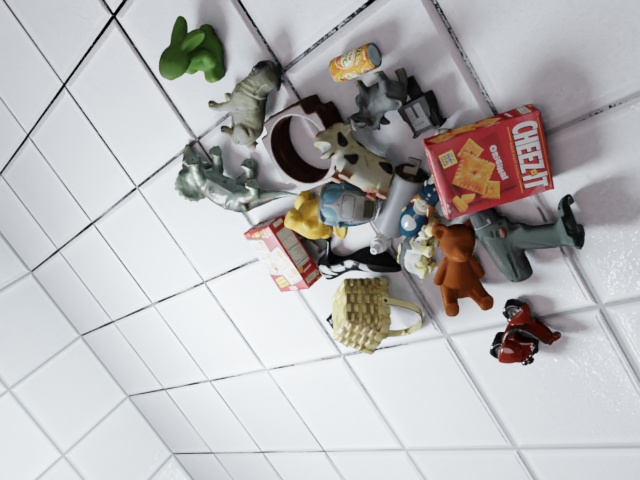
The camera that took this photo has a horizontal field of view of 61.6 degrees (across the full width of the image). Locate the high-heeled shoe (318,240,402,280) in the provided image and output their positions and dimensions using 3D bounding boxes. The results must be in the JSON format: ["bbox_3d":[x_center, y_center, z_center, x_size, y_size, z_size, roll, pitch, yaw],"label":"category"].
[{"bbox_3d":[0.100,0.082,1.435,0.249,0.086,0.145,21,134,29],"label":"high-heeled shoe"}]

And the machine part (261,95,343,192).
[{"bbox_3d":[-0.027,-0.233,1.300,0.202,0.087,0.200,-17,109,40],"label":"machine part"}]

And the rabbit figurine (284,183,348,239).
[{"bbox_3d":[0.012,-0.072,1.361,0.162,0.122,0.173,40,134,-1],"label":"rabbit figurine"}]

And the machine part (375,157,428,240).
[{"bbox_3d":[0.187,-0.089,1.250,0.079,0.079,0.243,30,132,16],"label":"machine part"}]

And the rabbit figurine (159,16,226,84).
[{"bbox_3d":[-0.314,-0.446,1.300,0.121,0.170,0.159,34,135,12],"label":"rabbit figurine"}]

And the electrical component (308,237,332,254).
[{"bbox_3d":[-0.003,-0.004,1.487,0.063,0.021,0.094,33,135,13],"label":"electrical component"}]

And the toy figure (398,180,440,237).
[{"bbox_3d":[0.220,-0.064,1.173,0.064,0.058,0.154,22,141,-3],"label":"toy figure"}]

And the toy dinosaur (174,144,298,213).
[{"bbox_3d":[-0.257,-0.144,1.517,0.405,0.131,0.192,29,145,11],"label":"toy dinosaur"}]

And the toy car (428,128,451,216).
[{"bbox_3d":[0.268,-0.140,1.151,0.074,0.056,0.201,46,145,46],"label":"toy car"}]

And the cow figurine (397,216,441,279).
[{"bbox_3d":[0.237,0.005,1.290,0.098,0.068,0.167,25,131,28],"label":"cow figurine"}]

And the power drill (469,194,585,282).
[{"bbox_3d":[0.422,-0.029,1.117,0.207,0.086,0.232,-20,98,38],"label":"power drill"}]

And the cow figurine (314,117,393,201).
[{"bbox_3d":[0.075,-0.181,1.177,0.195,0.127,0.085,27,164,-17],"label":"cow figurine"}]

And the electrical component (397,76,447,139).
[{"bbox_3d":[0.206,-0.281,1.124,0.075,0.048,0.119,-15,111,41],"label":"electrical component"}]

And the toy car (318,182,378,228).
[{"bbox_3d":[0.081,-0.076,1.266,0.103,0.161,0.109,24,108,58],"label":"toy car"}]

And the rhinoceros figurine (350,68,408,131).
[{"bbox_3d":[0.123,-0.291,1.137,0.190,0.073,0.112,-13,93,66],"label":"rhinoceros figurine"}]

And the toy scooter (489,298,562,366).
[{"bbox_3d":[0.483,0.230,1.261,0.135,0.075,0.183,21,125,22],"label":"toy scooter"}]

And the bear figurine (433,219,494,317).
[{"bbox_3d":[0.325,0.058,1.223,0.120,0.132,0.195,-9,126,-1],"label":"bear figurine"}]

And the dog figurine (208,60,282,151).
[{"bbox_3d":[-0.152,-0.325,1.311,0.191,0.121,0.172,-19,119,35],"label":"dog figurine"}]

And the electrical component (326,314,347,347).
[{"bbox_3d":[0.099,0.247,1.564,0.134,0.058,0.115,-29,102,45],"label":"electrical component"}]
